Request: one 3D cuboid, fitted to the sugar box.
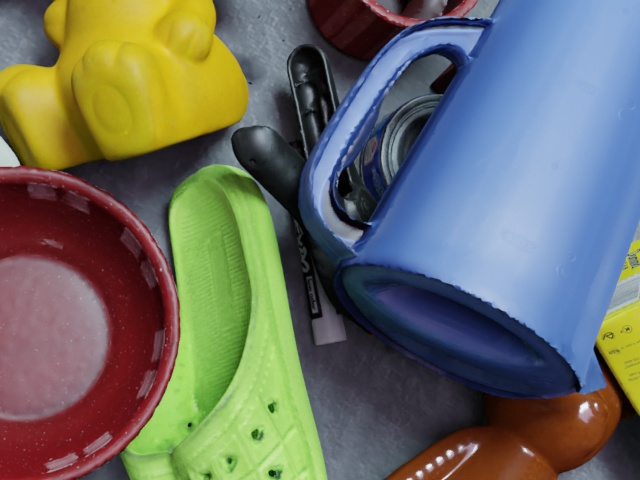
[{"bbox_3d":[0.222,0.092,0.633,0.176,0.048,0.093,54,32,-10],"label":"sugar box"}]

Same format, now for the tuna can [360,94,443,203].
[{"bbox_3d":[0.070,-0.045,0.649,0.086,0.034,0.086,3,80,-17],"label":"tuna can"}]

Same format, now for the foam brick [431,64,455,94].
[{"bbox_3d":[0.119,-0.110,0.666,0.053,0.051,0.078,45,71,-6],"label":"foam brick"}]

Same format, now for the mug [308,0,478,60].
[{"bbox_3d":[0.036,-0.167,0.634,0.093,0.082,0.117,-27,90,-20],"label":"mug"}]

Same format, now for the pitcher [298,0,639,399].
[{"bbox_3d":[0.106,-0.052,0.560,0.242,0.145,0.149,-62,144,-20],"label":"pitcher"}]

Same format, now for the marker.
[{"bbox_3d":[-0.004,0.001,0.626,0.020,0.020,0.121,-8,83,-19],"label":"marker"}]

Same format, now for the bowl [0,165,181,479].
[{"bbox_3d":[-0.153,0.047,0.546,0.162,0.055,0.162,2,79,-8],"label":"bowl"}]

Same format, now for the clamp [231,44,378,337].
[{"bbox_3d":[0.010,-0.025,0.602,0.171,0.039,0.120,61,34,-33],"label":"clamp"}]
